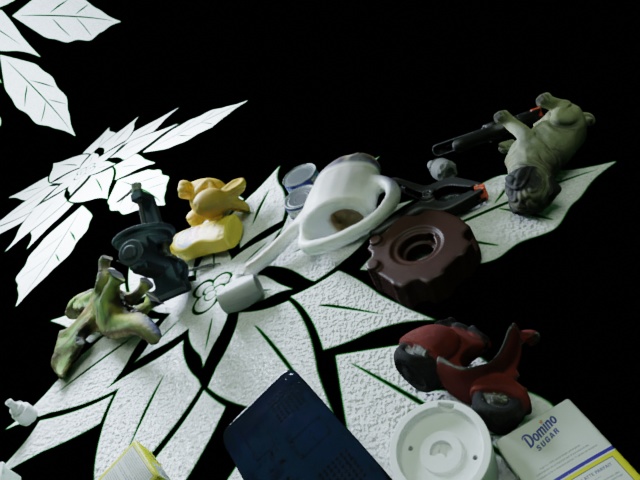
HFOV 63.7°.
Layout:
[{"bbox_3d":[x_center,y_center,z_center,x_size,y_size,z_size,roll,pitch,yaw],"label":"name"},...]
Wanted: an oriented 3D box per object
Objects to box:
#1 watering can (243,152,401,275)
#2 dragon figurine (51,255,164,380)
[{"bbox_3d":[0.003,-0.050,0.995,0.344,0.102,0.230,-21,32,29],"label":"watering can"},{"bbox_3d":[-0.449,0.181,1.052,0.243,0.120,0.415,-51,34,-2],"label":"dragon figurine"}]
